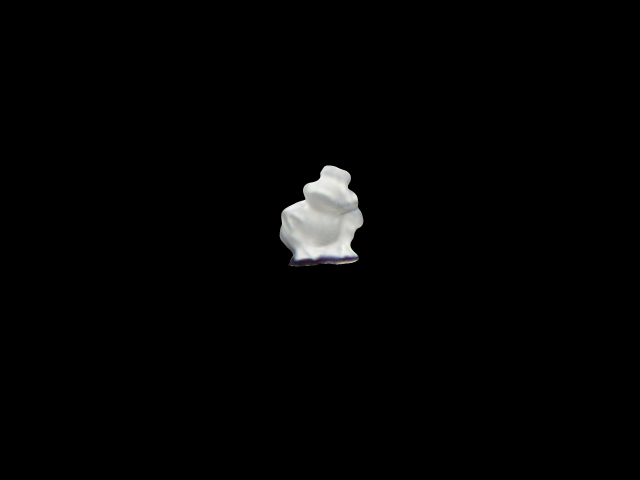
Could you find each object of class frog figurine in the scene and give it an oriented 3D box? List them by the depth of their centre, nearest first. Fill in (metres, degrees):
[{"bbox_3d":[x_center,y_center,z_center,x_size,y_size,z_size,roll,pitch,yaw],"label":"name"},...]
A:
[{"bbox_3d":[0.003,-0.043,0.850,0.137,0.159,0.123,1,6,8],"label":"frog figurine"}]
